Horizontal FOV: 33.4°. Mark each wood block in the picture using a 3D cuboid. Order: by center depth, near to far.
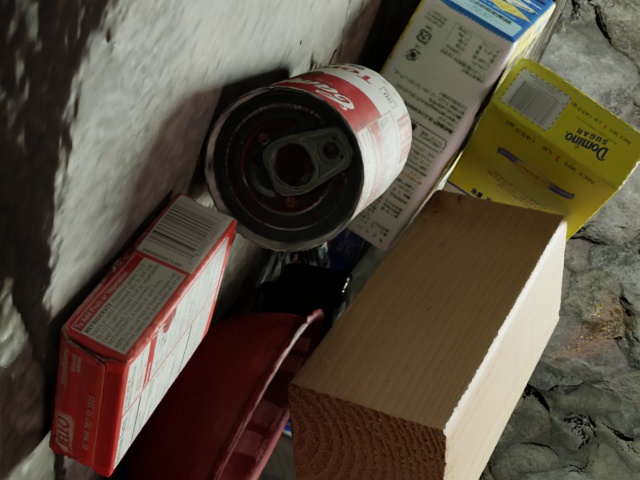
[{"bbox_3d":[0.070,0.066,0.632,0.205,0.091,0.090,-49,144,-46],"label":"wood block"}]

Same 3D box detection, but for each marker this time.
[{"bbox_3d":[-0.005,0.001,0.715,0.020,0.020,0.121,-62,170,-13],"label":"marker"}]

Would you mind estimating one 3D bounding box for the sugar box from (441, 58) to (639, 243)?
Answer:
[{"bbox_3d":[0.138,-0.042,0.700,0.048,0.093,0.176,-51,172,-19],"label":"sugar box"}]

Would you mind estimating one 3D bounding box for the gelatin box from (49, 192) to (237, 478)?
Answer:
[{"bbox_3d":[-0.070,0.036,0.416,0.089,0.030,0.073,-57,170,-45],"label":"gelatin box"}]

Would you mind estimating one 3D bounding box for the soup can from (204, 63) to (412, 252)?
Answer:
[{"bbox_3d":[-0.001,-0.040,0.473,0.068,0.068,0.102,-68,171,20],"label":"soup can"}]

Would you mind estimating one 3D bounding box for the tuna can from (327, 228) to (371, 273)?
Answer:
[{"bbox_3d":[0.023,-0.001,0.814,0.086,0.034,0.086,-61,170,-19],"label":"tuna can"}]

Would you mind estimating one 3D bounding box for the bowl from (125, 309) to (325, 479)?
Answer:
[{"bbox_3d":[-0.057,0.099,0.571,0.162,0.055,0.162,-61,170,-19],"label":"bowl"}]

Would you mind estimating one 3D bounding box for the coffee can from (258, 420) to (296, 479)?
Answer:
[{"bbox_3d":[-0.009,0.144,0.808,0.140,0.103,0.103,-51,164,-55],"label":"coffee can"}]
